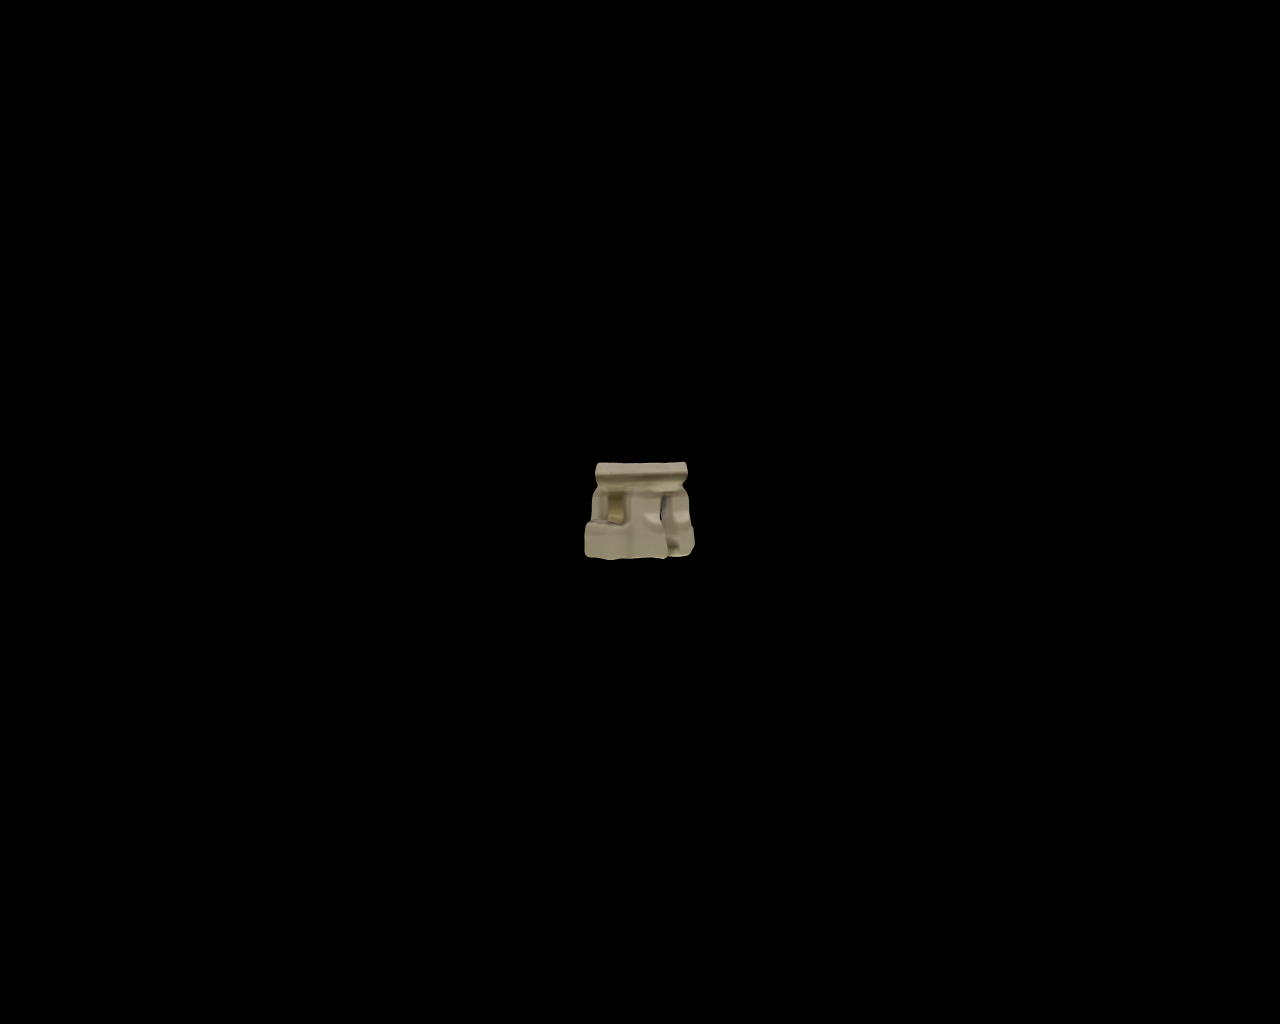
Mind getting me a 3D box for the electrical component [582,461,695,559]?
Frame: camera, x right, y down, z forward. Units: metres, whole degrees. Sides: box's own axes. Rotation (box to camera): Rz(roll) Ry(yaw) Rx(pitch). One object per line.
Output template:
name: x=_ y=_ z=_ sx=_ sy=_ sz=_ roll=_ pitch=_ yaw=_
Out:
electrical component: x=0.001 y=-0.003 z=0.650 sx=0.058 sy=0.057 sz=0.078 roll=2 pitch=3 yaw=43
